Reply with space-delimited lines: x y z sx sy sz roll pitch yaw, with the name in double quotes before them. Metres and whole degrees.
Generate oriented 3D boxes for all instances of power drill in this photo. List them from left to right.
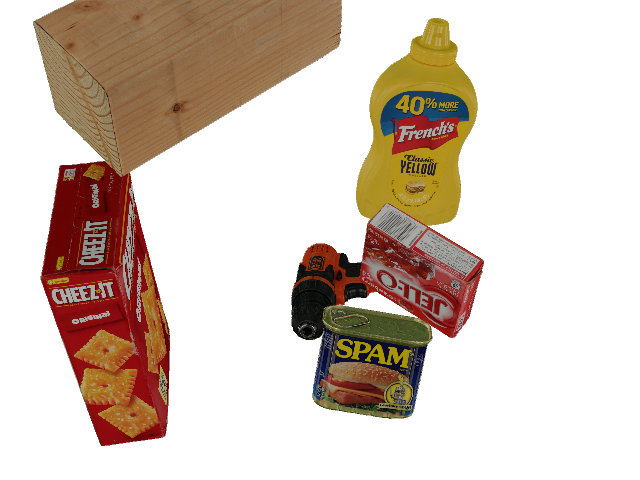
"power drill" 0.061 0.058 1.239 0.187 0.057 0.184 1 28 5

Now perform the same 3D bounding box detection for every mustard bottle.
"mustard bottle" 0.091 -0.107 0.966 0.096 0.192 0.058 4 31 -5

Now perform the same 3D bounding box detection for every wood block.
"wood block" -0.089 -0.149 0.777 0.205 0.090 0.091 -35 -29 -24

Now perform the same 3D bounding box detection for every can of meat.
"can of meat" 0.046 0.114 0.995 0.102 0.084 0.057 10 19 0

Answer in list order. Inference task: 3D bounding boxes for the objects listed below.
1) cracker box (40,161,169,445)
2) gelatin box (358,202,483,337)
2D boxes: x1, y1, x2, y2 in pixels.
"cracker box" -0.192 0.057 0.990 0.072 0.214 0.164 -8 39 -1
"gelatin box" 0.074 0.024 0.793 0.089 0.030 0.073 33 -32 19
